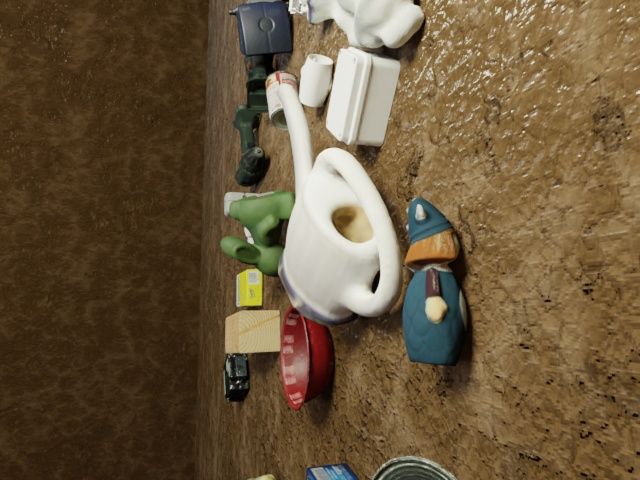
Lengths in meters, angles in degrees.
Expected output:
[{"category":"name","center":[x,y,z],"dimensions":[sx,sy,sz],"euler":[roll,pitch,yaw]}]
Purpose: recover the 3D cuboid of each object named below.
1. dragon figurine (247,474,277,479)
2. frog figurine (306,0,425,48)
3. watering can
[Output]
[{"category":"dragon figurine","center":[-0.077,0.561,0.891],"dimensions":[0.412,0.122,0.242],"euler":[-157,79,-69]},{"category":"frog figurine","center":[0.068,-0.296,0.612],"dimensions":[0.161,0.123,0.135],"euler":[34,118,27]},{"category":"watering can","center":[0.002,-0.034,0.682],"dimensions":[0.355,0.104,0.219],"euler":[61,146,35]}]
